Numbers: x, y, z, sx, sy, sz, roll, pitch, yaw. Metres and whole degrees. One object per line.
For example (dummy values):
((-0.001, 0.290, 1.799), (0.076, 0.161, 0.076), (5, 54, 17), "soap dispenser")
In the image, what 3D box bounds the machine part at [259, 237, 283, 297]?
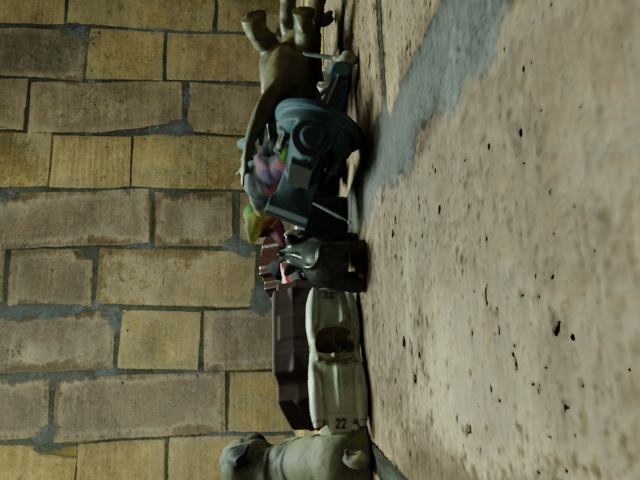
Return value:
((-0.081, 0.071, 1.312), (0.179, 0.056, 0.179), (38, -134, -55), "machine part")

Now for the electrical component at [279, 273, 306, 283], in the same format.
((-0.030, 0.131, 1.037), (0.115, 0.058, 0.134), (6, 94, 49), "electrical component")

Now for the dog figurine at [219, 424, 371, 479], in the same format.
((-0.037, 0.288, 0.693), (0.172, 0.191, 0.121), (99, 169, -52), "dog figurine")

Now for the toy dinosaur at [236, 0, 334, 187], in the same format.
((-0.047, -0.265, 0.849), (0.471, 0.105, 0.198), (-63, -28, -48), "toy dinosaur")

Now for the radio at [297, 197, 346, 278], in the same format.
((-0.002, -0.003, 0.955), (0.229, 0.073, 0.131), (168, 101, -86), "radio")

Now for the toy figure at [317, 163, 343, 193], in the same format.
((-0.003, -0.140, 0.916), (0.180, 0.082, 0.089), (-100, 13, -51), "toy figure")

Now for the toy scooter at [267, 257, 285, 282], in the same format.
((-0.035, 0.051, 1.171), (0.075, 0.135, 0.183), (44, 173, 25), "toy scooter")

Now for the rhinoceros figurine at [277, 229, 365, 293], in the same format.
((-0.002, 0.027, 0.750), (0.190, 0.112, 0.073), (-152, 60, -75), "rhinoceros figurine")

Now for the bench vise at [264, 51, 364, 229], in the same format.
((0.001, -0.142, 0.735), (0.223, 0.129, 0.240), (76, -148, -72), "bench vise")

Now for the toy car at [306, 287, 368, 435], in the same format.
((0.019, 0.151, 0.700), (0.056, 0.074, 0.202), (95, 173, -52), "toy car")

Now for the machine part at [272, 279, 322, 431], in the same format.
((-0.015, 0.178, 0.841), (0.201, 0.087, 0.201), (80, -175, -53), "machine part")

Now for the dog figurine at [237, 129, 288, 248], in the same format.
((-0.090, -0.099, 1.039), (0.192, 0.108, 0.219), (-18, 70, 51), "dog figurine")

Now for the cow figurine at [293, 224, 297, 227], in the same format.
((-0.047, -0.093, 1.141), (0.168, 0.068, 0.098), (42, 108, 45), "cow figurine")
